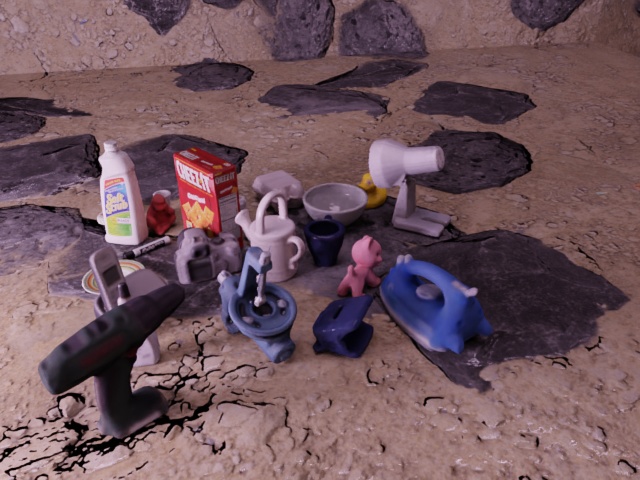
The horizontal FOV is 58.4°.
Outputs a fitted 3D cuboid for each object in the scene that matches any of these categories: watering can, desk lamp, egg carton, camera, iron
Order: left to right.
[{"bbox_3d":[-0.260,0.014,1.278,0.143,0.101,0.136,-13,33,-19],"label":"camera"},{"bbox_3d":[-0.109,-0.016,1.234,0.172,0.194,0.101,6,32,12],"label":"watering can"},{"bbox_3d":[-0.111,-0.134,1.552,0.107,0.069,0.149,-20,36,-29],"label":"egg carton"},{"bbox_3d":[0.223,-0.139,1.411,0.202,0.214,0.118,14,34,24],"label":"desk lamp"},{"bbox_3d":[0.201,0.099,1.087,0.119,0.141,0.257,-22,37,-31],"label":"iron"}]

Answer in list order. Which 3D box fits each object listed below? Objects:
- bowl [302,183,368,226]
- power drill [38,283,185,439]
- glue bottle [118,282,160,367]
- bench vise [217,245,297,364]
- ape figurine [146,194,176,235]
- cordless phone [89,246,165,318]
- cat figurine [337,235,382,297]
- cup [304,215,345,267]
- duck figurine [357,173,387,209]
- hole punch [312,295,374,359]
[{"bbox_3d":[0.039,-0.078,1.450,0.167,0.075,0.167,-1,31,1],"label":"bowl"},{"bbox_3d":[-0.299,0.191,0.880,0.230,0.209,0.075,-26,39,-35],"label":"power drill"},{"bbox_3d":[-0.328,0.145,0.992,0.078,0.173,0.037,-6,31,-8],"label":"glue bottle"},{"bbox_3d":[-0.132,0.096,1.023,0.206,0.220,0.122,18,36,28],"label":"bench vise"},{"bbox_3d":[-0.401,-0.071,1.432,0.078,0.092,0.076,-17,35,-25],"label":"ape figurine"},{"bbox_3d":[-0.362,0.082,1.086,0.094,0.185,0.148,14,34,23],"label":"cordless phone"},{"bbox_3d":[0.088,0.048,1.197,0.067,0.118,0.128,16,35,26],"label":"cat figurine"},{"bbox_3d":[0.012,0.005,1.293,0.091,0.095,0.118,3,31,7],"label":"cup"},{"bbox_3d":[0.137,-0.140,1.539,0.105,0.086,0.077,-26,39,-35],"label":"duck figurine"},{"bbox_3d":[0.041,0.151,1.053,0.101,0.091,0.109,11,33,19],"label":"hole punch"}]
